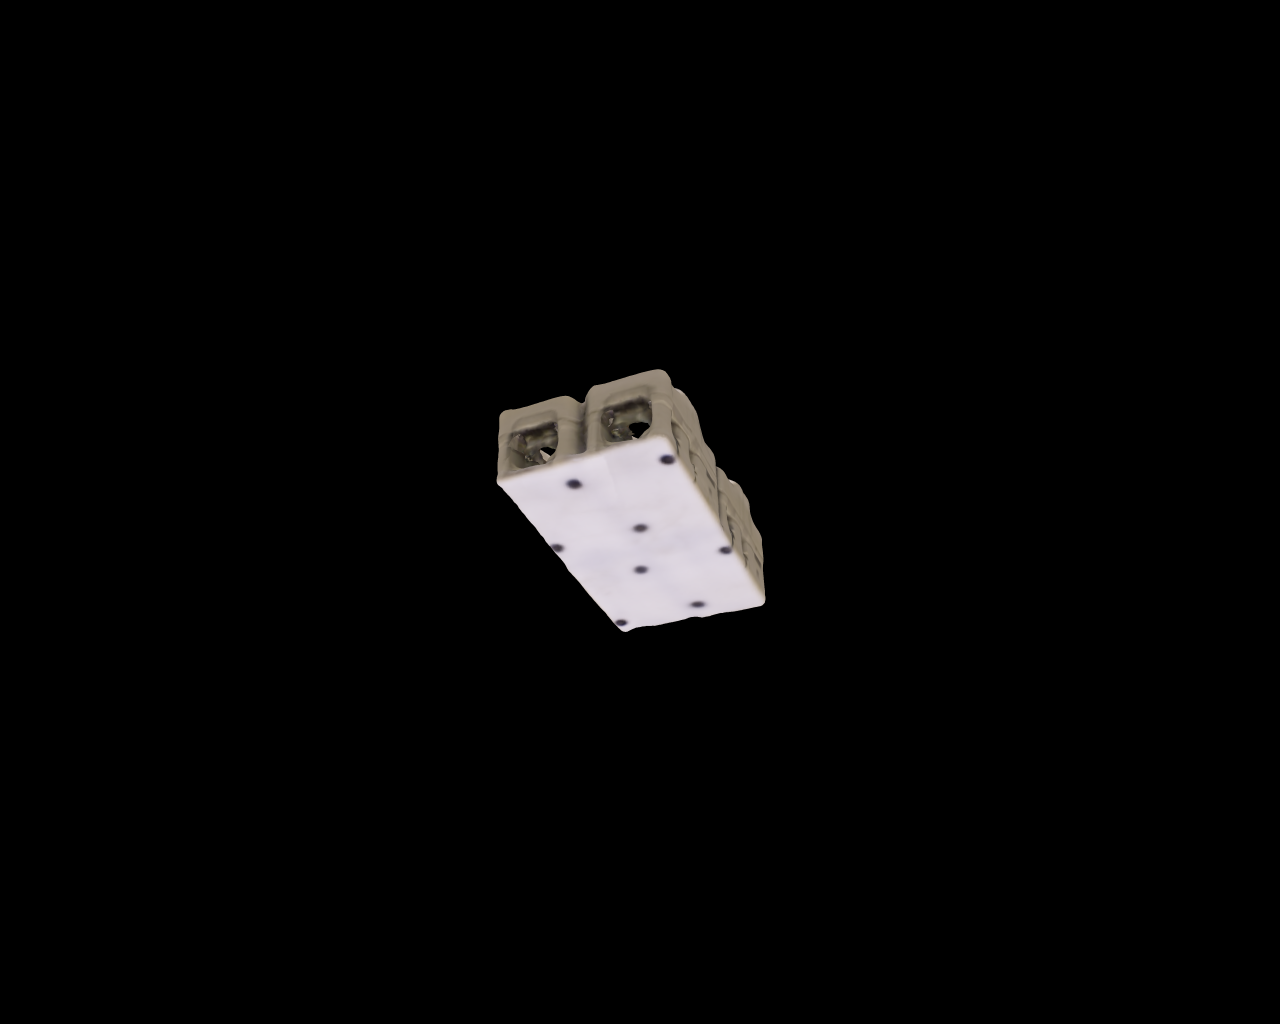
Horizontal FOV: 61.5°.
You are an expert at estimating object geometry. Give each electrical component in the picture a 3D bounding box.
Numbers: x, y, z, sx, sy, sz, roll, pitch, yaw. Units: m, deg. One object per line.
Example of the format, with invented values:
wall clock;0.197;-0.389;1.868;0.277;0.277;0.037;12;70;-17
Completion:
electrical component;0.001;-0.003;0.650;0.105;0.060;0.186;-13;-38;18
